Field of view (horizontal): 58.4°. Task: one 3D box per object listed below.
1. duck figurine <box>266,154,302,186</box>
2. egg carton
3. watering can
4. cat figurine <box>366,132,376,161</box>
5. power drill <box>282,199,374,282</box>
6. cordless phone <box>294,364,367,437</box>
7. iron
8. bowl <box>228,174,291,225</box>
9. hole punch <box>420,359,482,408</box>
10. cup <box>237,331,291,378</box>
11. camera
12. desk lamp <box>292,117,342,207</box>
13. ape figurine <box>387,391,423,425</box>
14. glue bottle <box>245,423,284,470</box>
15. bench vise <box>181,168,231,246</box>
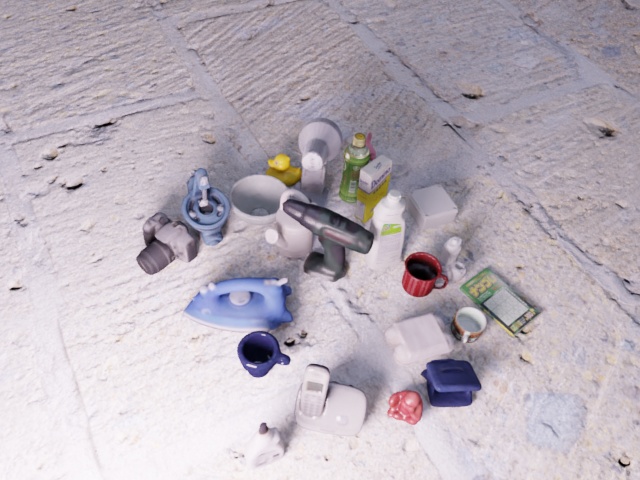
[{"bbox_3d":[-0.103,-0.208,1.642,0.104,0.086,0.077,5,50,-1],"label":"duck figurine"},{"bbox_3d":[0.228,0.231,1.324,0.150,0.069,0.107,-13,53,-16],"label":"egg carton"},{"bbox_3d":[-0.064,-0.044,1.440,0.101,0.194,0.173,16,51,8],"label":"watering can"},{"bbox_3d":[0.122,-0.269,1.694,0.067,0.118,0.128,27,53,16],"label":"cat figurine"},{"bbox_3d":[0.013,0.005,1.398,0.229,0.208,0.076,16,51,8],"label":"power drill"},{"bbox_3d":[0.025,0.317,1.157,0.147,0.185,0.094,8,50,1],"label":"cordless phone"},{"bbox_3d":[-0.191,0.132,1.317,0.258,0.141,0.118,-1,51,-7],"label":"iron"},{"bbox_3d":[-0.163,-0.095,1.550,0.167,0.075,0.167,3,50,-3],"label":"bowl"},{"bbox_3d":[0.286,0.304,1.255,0.108,0.091,0.101,-1,51,-6],"label":"hole punch"},{"bbox_3d":[-0.120,0.262,1.246,0.117,0.095,0.092,15,51,7],"label":"cup"},{"bbox_3d":[-0.398,0.010,1.422,0.143,0.101,0.137,33,55,20],"label":"camera"},{"bbox_3d":[-0.013,-0.197,1.558,0.118,0.213,0.203,10,50,3],"label":"desk lamp"},{"bbox_3d":[0.188,0.347,1.209,0.076,0.092,0.077,-22,56,-22],"label":"ape figurine"},{"bbox_3d":[-0.106,0.386,1.094,0.078,0.173,0.037,-15,53,-17],"label":"glue bottle"},{"bbox_3d":[-0.311,-0.116,1.458,0.122,0.220,0.207,-30,59,-27],"label":"bench vise"}]
